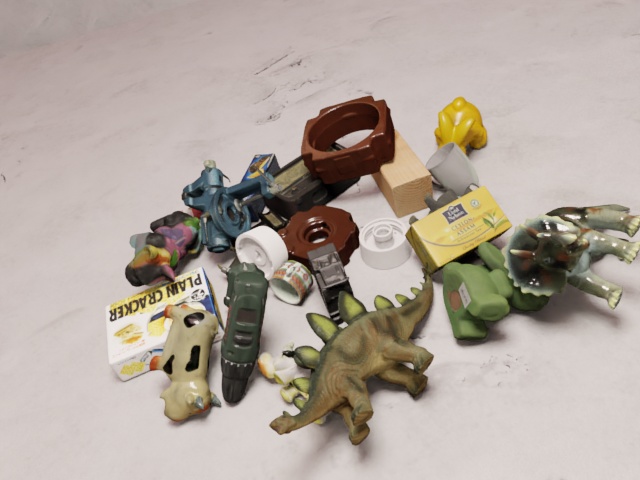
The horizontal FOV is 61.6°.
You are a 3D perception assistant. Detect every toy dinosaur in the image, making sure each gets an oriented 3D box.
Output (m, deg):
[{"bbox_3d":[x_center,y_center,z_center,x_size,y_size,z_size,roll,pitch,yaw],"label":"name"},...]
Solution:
[{"bbox_3d":[0.433,-0.003,0.923,0.192,0.131,0.405,21,26,21],"label":"toy dinosaur"},{"bbox_3d":[0.085,0.168,0.870,0.199,0.105,0.471,37,41,28],"label":"toy dinosaur"}]

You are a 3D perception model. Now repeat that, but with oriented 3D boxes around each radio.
[{"bbox_3d":[-0.019,-0.144,1.294,0.229,0.073,0.131,-37,46,-20],"label":"radio"}]

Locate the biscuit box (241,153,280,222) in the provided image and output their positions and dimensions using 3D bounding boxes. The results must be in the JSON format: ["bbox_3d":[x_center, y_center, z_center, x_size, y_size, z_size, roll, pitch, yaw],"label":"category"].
[{"bbox_3d":[-0.159,-0.131,1.335,0.059,0.062,0.203,0,45,20],"label":"biscuit box"}]

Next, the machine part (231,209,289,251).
[{"bbox_3d":[-0.143,-0.019,1.232,0.139,0.039,0.084,-35,53,-21],"label":"machine part"}]

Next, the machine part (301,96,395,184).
[{"bbox_3d":[0.066,-0.226,1.221,0.201,0.087,0.201,-12,46,19],"label":"machine part"}]

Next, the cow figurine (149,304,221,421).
[{"bbox_3d":[-0.227,0.217,0.940,0.127,0.085,0.195,10,82,23],"label":"cow figurine"}]

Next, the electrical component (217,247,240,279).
[{"bbox_3d":[-0.169,0.053,1.157,0.078,0.045,0.102,13,50,31],"label":"electrical component"}]

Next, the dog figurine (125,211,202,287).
[{"bbox_3d":[-0.324,0.022,1.138,0.191,0.108,0.219,-34,19,-13],"label":"dog figurine"}]

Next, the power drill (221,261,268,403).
[{"bbox_3d":[-0.145,0.146,0.977,0.086,0.231,0.207,10,21,-5],"label":"power drill"}]

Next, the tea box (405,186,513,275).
[{"bbox_3d":[0.260,-0.018,1.014,0.170,0.068,0.098,-29,76,-11],"label":"tea box"}]

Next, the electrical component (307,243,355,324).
[{"bbox_3d":[0.021,0.075,1.020,0.058,0.114,0.134,-19,44,-5],"label":"electrical component"}]

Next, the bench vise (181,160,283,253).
[{"bbox_3d":[-0.186,-0.093,1.168,0.241,0.128,0.224,-20,57,27],"label":"bench vise"}]

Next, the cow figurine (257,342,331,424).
[{"bbox_3d":[-0.028,0.225,0.912,0.168,0.068,0.098,30,54,35],"label":"cow figurine"}]

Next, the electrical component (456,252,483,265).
[{"bbox_3d":[0.285,0.041,1.037,0.094,0.021,0.063,-24,42,-7],"label":"electrical component"}]

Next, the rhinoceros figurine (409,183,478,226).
[{"bbox_3d":[0.264,-0.051,1.104,0.112,0.073,0.190,24,56,37],"label":"rhinoceros figurine"}]

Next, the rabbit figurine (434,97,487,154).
[{"bbox_3d":[0.319,-0.232,1.241,0.122,0.162,0.173,16,68,16],"label":"rabbit figurine"}]

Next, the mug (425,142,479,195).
[{"bbox_3d":[0.287,-0.141,1.176,0.109,0.107,0.081,-35,18,43],"label":"mug"}]

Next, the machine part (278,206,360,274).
[{"bbox_3d":[-0.002,-0.003,1.155,0.179,0.055,0.179,-8,43,8],"label":"machine part"}]

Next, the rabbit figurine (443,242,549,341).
[{"bbox_3d":[0.303,0.090,0.932,0.170,0.121,0.159,-2,43,-15],"label":"rabbit figurine"}]
